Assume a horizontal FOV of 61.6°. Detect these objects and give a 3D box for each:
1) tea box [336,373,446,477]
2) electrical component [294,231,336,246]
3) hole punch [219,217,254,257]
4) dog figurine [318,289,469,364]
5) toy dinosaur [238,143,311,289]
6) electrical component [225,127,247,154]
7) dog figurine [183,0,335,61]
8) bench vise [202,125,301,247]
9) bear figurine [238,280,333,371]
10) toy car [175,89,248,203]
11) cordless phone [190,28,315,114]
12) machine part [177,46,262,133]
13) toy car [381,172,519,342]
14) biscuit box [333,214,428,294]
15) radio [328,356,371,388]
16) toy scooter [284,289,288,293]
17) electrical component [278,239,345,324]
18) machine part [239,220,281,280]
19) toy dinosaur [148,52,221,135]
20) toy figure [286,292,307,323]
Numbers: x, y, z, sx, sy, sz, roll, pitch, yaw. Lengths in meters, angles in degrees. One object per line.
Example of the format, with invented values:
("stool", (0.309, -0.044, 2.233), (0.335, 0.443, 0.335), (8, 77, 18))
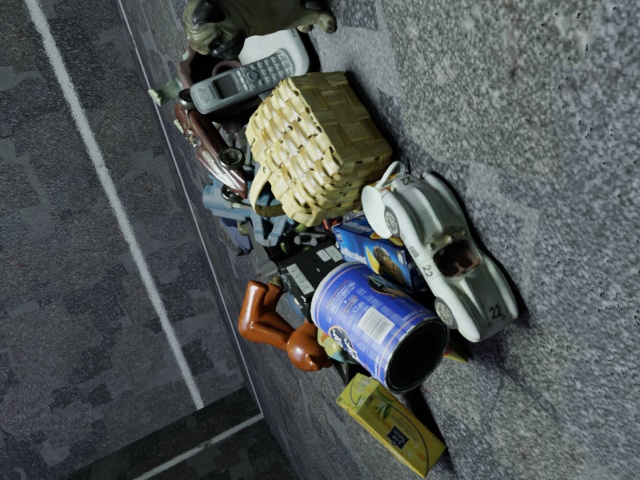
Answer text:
("tea box", (0.119, 0.310, 0.911), (0.169, 0.068, 0.098), (46, 164, -11))
("electrical component", (-0.002, -0.003, 0.973), (0.063, 0.094, 0.021), (6, 98, 31))
("hole punch", (-0.157, -0.042, 1.267), (0.115, 0.142, 0.092), (54, 135, 0))
("dog figurine", (0.100, 0.135, 0.765), (0.219, 0.108, 0.191), (38, 122, 48))
("toy dinosaur", (-0.097, -0.052, 1.131), (0.471, 0.105, 0.198), (61, 152, 12))
("electrical component", (-0.133, -0.201, 1.058), (0.045, 0.102, 0.078), (91, 160, -59))
("dog figurine", (-0.098, -0.305, 0.687), (0.172, 0.190, 0.121), (40, 148, 56))
("bench vise", (-0.108, -0.115, 0.960), (0.224, 0.129, 0.240), (15, 108, 29))
("bear figurine", (-0.058, 0.170, 1.045), (0.196, 0.132, 0.120), (18, 177, 22))
("toy car", (-0.165, -0.139, 0.804), (0.202, 0.053, 0.089), (56, 154, 25))
("cordless phone", (-0.115, -0.263, 0.793), (0.146, 0.184, 0.088), (64, 166, 9))
("machine part", (-0.148, -0.268, 0.907), (0.179, 0.179, 0.056), (62, 164, 16))
("toy car", (0.139, 0.013, 0.590), (0.202, 0.073, 0.056), (62, 165, 14))
("biscuit box", (0.090, 0.012, 0.739), (0.203, 0.063, 0.059), (22, 131, 64))
("radio", (0.049, 0.169, 1.015), (0.131, 0.073, 0.229), (53, 157, 36))
("toy scooter", (-0.098, 0.054, 1.293), (0.135, 0.075, 0.184), (65, 166, 9))
("electrical component", (0.013, 0.063, 0.897), (0.115, 0.134, 0.058), (54, 158, 41))
("machine part", (-0.116, 0.013, 1.061), (0.138, 0.039, 0.084), (66, 158, -2))
("toy dinosaur", (-0.236, -0.304, 1.157), (0.131, 0.192, 0.405), (52, 177, -3))
("toy figure", (-0.022, 0.169, 1.238), (0.155, 0.064, 0.057), (46, 115, 37))
